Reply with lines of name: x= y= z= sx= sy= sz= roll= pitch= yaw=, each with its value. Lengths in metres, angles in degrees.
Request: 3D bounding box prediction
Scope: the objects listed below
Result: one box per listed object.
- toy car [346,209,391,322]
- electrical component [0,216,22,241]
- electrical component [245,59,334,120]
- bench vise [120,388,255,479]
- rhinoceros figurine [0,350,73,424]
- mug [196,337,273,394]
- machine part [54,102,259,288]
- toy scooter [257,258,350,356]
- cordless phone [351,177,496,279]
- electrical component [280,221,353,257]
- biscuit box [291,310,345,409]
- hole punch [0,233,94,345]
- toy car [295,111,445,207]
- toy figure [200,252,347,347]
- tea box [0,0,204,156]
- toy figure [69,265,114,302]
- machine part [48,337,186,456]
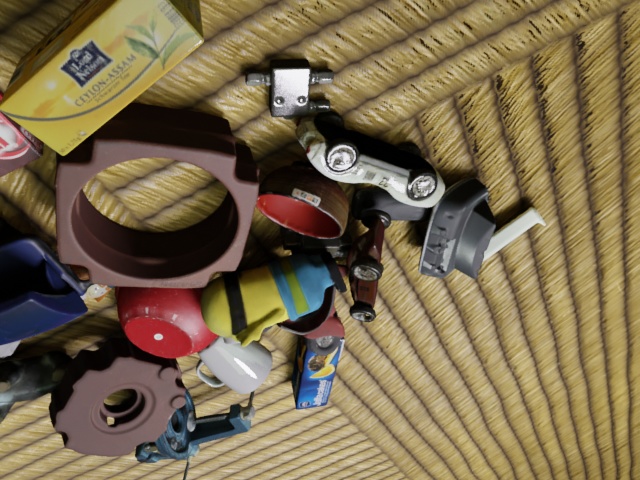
toy car: x=0.061 y=0.037 z=0.713 sx=0.053 sy=0.089 sz=0.202 roll=12 pitch=153 yaw=10
electrical component: x=-0.398 y=0.033 z=0.619 sx=0.134 sy=0.058 sz=0.114 roll=-27 pitch=133 yaw=10
electrical component: x=-0.033 y=-0.158 z=0.571 sx=0.094 sy=0.021 sz=0.063 roll=-5 pitch=135 yaw=-13
bench vise: x=-0.213 y=0.317 z=0.900 sx=0.241 sy=0.129 sz=0.223 roll=-14 pitch=128 yaw=12
rhinoceros figurine: x=-0.433 y=0.188 z=0.729 sx=0.190 sy=0.112 sz=0.073 roll=-2 pitch=118 yaw=-32
mug: x=-0.146 y=0.180 z=0.829 sx=0.109 sy=0.081 sz=0.107 roll=-29 pitch=123 yaw=19
machine part: x=-0.179 y=-0.043 z=0.593 sx=0.201 sy=0.087 sz=0.200 roll=3 pitch=132 yaw=-21
toy scooter: x=-0.030 y=0.079 z=0.761 sx=0.184 sy=0.075 sz=0.135 roll=24 pitch=100 yaw=-20
cordless phone: x=0.132 y=-0.013 z=0.736 sx=0.184 sy=0.089 sz=0.146 roll=1 pitch=135 yaw=-2
electrical component: x=-0.003 y=-0.002 z=0.719 sx=0.102 sy=0.045 sz=0.078 roll=-2 pitch=160 yaw=-12
biscuit box: x=-0.008 y=0.205 z=0.900 sx=0.059 sy=0.063 sz=0.202 roll=-3 pitch=133 yaw=-13
hole punch: x=-0.326 y=0.071 z=0.578 sx=0.142 sy=0.092 sz=0.115 roll=-23 pitch=139 yaw=-1
toy car: x=0.061 y=-0.091 z=0.626 sx=0.201 sy=0.074 sz=0.056 roll=14 pitch=126 yaw=-28
toy figure: x=-0.060 y=0.065 z=0.675 sx=0.180 sy=0.089 sz=0.082 roll=-25 pitch=179 yaw=-5
tea box: x=-0.186 y=-0.164 z=0.467 sx=0.170 sy=0.098 sz=0.068 roll=-31 pitch=133 yaw=16
toy figure: x=-0.310 y=0.061 z=0.677 sx=0.154 sy=0.058 sz=0.064 roll=-26 pitch=173 yaw=6
machine part: x=-0.279 y=0.221 z=0.749 sx=0.179 sy=0.056 sz=0.179 roll=-14 pitch=121 yaw=-25
